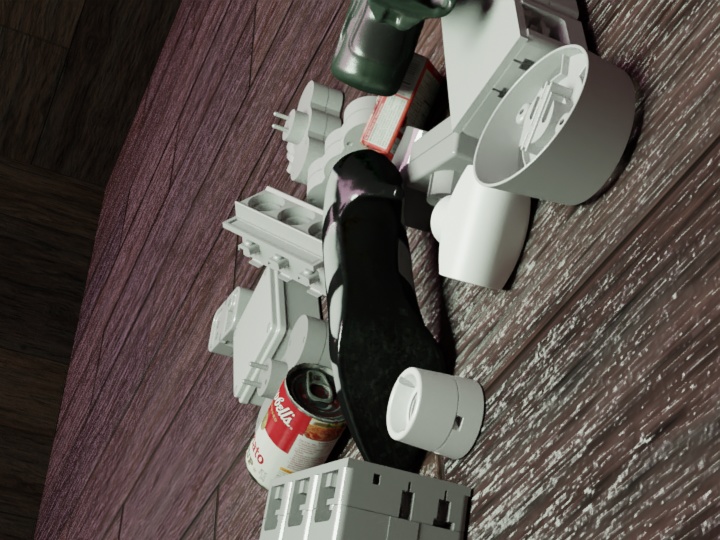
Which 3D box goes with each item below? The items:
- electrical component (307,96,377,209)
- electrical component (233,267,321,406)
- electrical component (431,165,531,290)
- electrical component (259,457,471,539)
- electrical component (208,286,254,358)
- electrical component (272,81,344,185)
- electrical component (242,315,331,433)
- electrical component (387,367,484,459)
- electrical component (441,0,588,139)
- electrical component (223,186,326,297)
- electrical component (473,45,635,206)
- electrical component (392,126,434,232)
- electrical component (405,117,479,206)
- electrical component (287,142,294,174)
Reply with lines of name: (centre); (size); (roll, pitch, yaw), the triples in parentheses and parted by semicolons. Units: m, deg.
electrical component: (-0.009, -0.095, 1.038); (0.138, 0.052, 0.073); (127, 152, -44)
electrical component: (-0.086, 0.069, 1.105); (0.108, 0.056, 0.108); (-99, 32, -52)
electrical component: (0.075, -0.032, 0.743); (0.079, 0.043, 0.077); (19, 95, 58)
electrical component: (-0.002, 0.176, 0.732); (0.150, 0.089, 0.061); (146, 137, -61)
electrical component: (-0.128, 0.064, 1.220); (0.095, 0.059, 0.053); (136, 145, -54)
electrical component: (-0.064, -0.158, 1.210); (0.052, 0.074, 0.138); (129, 151, -47)
electrical component: (-0.074, 0.105, 1.014); (0.052, 0.074, 0.138); (-121, 51, -65)
electrical component: (0.049, 0.095, 0.723); (0.055, 0.047, 0.055); (-163, 90, -71)
electrical component: (0.109, -0.167, 0.761); (0.089, 0.062, 0.150); (126, 154, -42)
electrical component: (-0.059, -0.026, 1.022); (0.121, 0.079, 0.063); (25, 130, 35)
electrical component: (0.120, -0.089, 0.660); (0.099, 0.064, 0.099); (-163, 90, -71)
electrical component: (0.044, -0.077, 0.892); (0.079, 0.043, 0.077); (-134, 61, -77)
electrical component: (0.071, -0.067, 0.802); (0.083, 0.047, 0.075); (152, 132, -64)
electrical component: (-0.071, -0.141, 1.279); (0.035, 0.035, 0.061); (-99, 30, -52)
